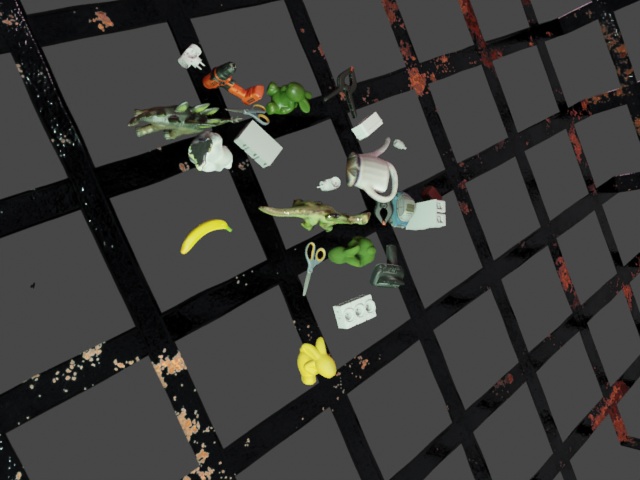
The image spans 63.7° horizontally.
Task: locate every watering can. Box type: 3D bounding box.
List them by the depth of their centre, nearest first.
[{"bbox_3d":[0.211,-0.304,2.100,0.224,0.102,0.356,12,55,-18],"label":"watering can"}]

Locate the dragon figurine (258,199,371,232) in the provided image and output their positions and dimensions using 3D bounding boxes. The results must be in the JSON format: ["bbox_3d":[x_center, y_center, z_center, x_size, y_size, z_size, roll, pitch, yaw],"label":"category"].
[{"bbox_3d":[0.006,-0.094,1.874,0.410,0.242,0.122,2,89,-33],"label":"dragon figurine"}]

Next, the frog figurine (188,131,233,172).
[{"bbox_3d":[-0.368,-0.300,1.767,0.160,0.123,0.136,-12,114,-65],"label":"frog figurine"}]
